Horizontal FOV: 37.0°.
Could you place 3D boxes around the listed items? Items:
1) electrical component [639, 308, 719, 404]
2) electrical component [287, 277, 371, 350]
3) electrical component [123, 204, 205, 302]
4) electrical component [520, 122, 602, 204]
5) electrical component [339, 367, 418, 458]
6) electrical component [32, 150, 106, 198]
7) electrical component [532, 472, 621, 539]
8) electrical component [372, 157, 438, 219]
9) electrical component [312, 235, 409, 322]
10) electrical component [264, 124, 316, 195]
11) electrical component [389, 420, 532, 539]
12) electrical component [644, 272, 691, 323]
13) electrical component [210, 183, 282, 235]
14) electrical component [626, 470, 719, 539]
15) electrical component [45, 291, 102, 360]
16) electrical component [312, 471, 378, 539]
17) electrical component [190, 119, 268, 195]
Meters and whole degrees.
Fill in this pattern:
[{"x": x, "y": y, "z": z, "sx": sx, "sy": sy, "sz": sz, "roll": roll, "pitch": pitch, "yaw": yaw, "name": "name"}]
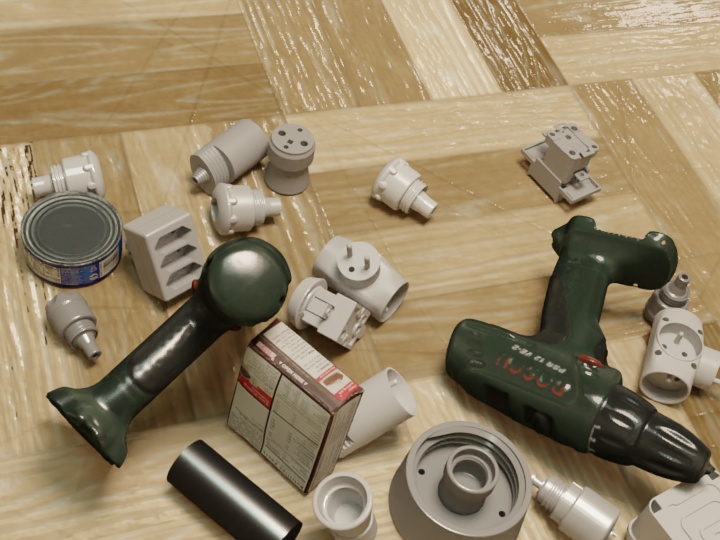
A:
[{"x": 0.294, "y": 0.082, "z": 0.953, "sx": 0.079, "sy": 0.044, "sz": 0.077, "roll": 21, "pitch": 50, "yaw": 6, "name": "electrical component"}, {"x": -0.028, "y": 0.036, "z": 0.918, "sx": 0.055, "sy": 0.066, "sz": 0.048, "roll": 27, "pitch": 86, "yaw": 20, "name": "electrical component"}, {"x": -0.178, "y": -0.020, "z": 0.931, "sx": 0.047, "sy": 0.065, "sz": 0.077, "roll": -31, "pitch": 34, "yaw": -31, "name": "electrical component"}, {"x": 0.205, "y": -0.109, "z": 1.080, "sx": 0.042, "sy": 0.063, "sz": 0.081, "roll": -25, "pitch": 60, "yaw": -27, "name": "electrical component"}, {"x": 0.000, "y": 0.116, "z": 0.854, "sx": 0.081, "sy": 0.043, "sz": 0.043, "roll": -33, "pitch": 54, "yaw": 17, "name": "electrical component"}, {"x": -0.264, "y": -0.080, "z": 0.972, "sx": 0.062, "sy": 0.048, "sz": 0.048, "roll": -13, "pitch": 54, "yaw": -12, "name": "electrical component"}, {"x": 0.167, "y": 0.186, "z": 0.844, "sx": 0.078, "sy": 0.040, "sz": 0.040, "roll": 34, "pitch": 53, "yaw": 16, "name": "electrical component"}, {"x": 0.046, "y": -0.074, "z": 1.032, "sx": 0.062, "sy": 0.048, "sz": 0.048, "roll": 38, "pitch": 53, "yaw": 10, "name": "electrical component"}, {"x": 0.000, "y": 0.000, "z": 0.938, "sx": 0.077, "sy": 0.079, "sz": 0.044, "roll": 34, "pitch": 72, "yaw": 16, "name": "electrical component"}, {"x": -0.067, "y": -0.106, "z": 1.026, "sx": 0.045, "sy": 0.055, "sz": 0.045, "roll": 6, "pitch": 50, "yaw": -7, "name": "electrical component"}, {"x": 0.080, "y": 0.167, "z": 0.829, "sx": 0.108, "sy": 0.060, "sz": 0.108, "roll": 6, "pitch": 50, "yaw": -7, "name": "electrical component"}, {"x": 0.286, "y": 0.025, "z": 0.987, "sx": 0.035, "sy": 0.061, "sz": 0.035, "roll": 6, "pitch": 50, "yaw": -7, "name": "electrical component"}, {"x": -0.104, "y": -0.057, "z": 0.986, "sx": 0.062, "sy": 0.048, "sz": 0.048, "roll": -4, "pitch": 52, "yaw": -24, "name": "electrical component"}, {"x": 0.270, "y": 0.221, "z": 0.826, "sx": 0.078, "sy": 0.057, "sz": 0.113, "roll": -20, "pitch": 58, "yaw": -26, "name": "electrical component"}, {"x": -0.231, "y": 0.048, "z": 0.879, "sx": 0.035, "sy": 0.035, "sz": 0.061, "roll": -25, "pitch": 62, "yaw": -28, "name": "electrical component"}, {"x": -0.008, "y": 0.181, "z": 0.795, "sx": 0.044, "sy": 0.065, "sz": 0.044, "roll": -5, "pitch": 57, "yaw": 7, "name": "electrical component"}, {"x": -0.129, "y": -0.105, "z": 1.020, "sx": 0.043, "sy": 0.043, "sz": 0.081, "roll": 35, "pitch": 53, "yaw": 17, "name": "electrical component"}]
